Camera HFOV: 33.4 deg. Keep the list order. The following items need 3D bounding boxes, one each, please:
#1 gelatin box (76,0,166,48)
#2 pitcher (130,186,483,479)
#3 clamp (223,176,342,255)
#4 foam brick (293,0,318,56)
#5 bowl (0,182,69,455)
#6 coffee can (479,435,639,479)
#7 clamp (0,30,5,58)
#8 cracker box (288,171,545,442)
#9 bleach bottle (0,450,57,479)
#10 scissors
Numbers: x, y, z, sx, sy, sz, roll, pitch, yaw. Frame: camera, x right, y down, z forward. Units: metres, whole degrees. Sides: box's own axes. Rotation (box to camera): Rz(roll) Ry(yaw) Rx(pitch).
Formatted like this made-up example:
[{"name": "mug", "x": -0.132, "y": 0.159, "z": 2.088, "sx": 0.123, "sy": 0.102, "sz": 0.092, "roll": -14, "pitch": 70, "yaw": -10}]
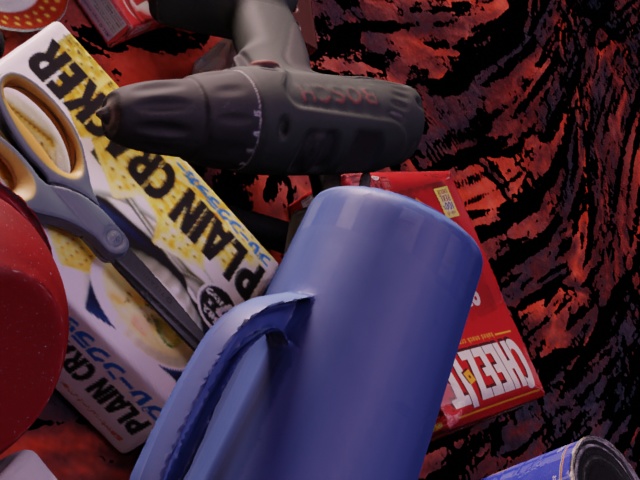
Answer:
[{"name": "gelatin box", "x": -0.153, "y": -0.194, "z": 0.797, "sx": 0.089, "sy": 0.030, "sz": 0.073, "roll": 55, "pitch": 34, "yaw": -4}, {"name": "pitcher", "x": -0.003, "y": 0.091, "z": 0.583, "sx": 0.145, "sy": 0.149, "sz": 0.242, "roll": 23, "pitch": 72, "yaw": 0}, {"name": "clamp", "x": -0.005, "y": 0.001, "z": 0.772, "sx": 0.120, "sy": 0.039, "sz": 0.171, "roll": -34, "pitch": 79, "yaw": -15}, {"name": "foam brick", "x": -0.041, "y": -0.188, "z": 0.915, "sx": 0.052, "sy": 0.051, "sz": 0.078, "roll": 23, "pitch": 48, "yaw": -40}, {"name": "bowl", "x": -0.169, "y": 0.050, "z": 0.483, "sx": 0.161, "sy": 0.055, "sz": 0.162, "roll": -25, "pitch": 124, "yaw": -45}, {"name": "coffee can", "x": 0.154, "y": 0.212, "z": 0.768, "sx": 0.102, "sy": 0.141, "sz": 0.103, "roll": 31, "pitch": 43, "yaw": -34}, {"name": "clamp", "x": -0.283, "y": -0.167, "z": 0.601, "sx": 0.164, "sy": 0.036, "sz": 0.210, "roll": -20, "pitch": 78, "yaw": -49}, {"name": "cracker box", "x": 0.083, "y": 0.050, "z": 0.868, "sx": 0.163, "sy": 0.072, "sz": 0.214, "roll": -5, "pitch": 68, "yaw": -52}, {"name": "bleach bottle", "x": -0.101, "y": 0.226, "z": 0.507, "sx": 0.251, "sy": 0.068, "sz": 0.102, "roll": 55, "pitch": 35, "yaw": -9}, {"name": "scissors", "x": -0.130, "y": 0.001, "z": 0.568, "sx": 0.096, "sy": 0.016, "sz": 0.202, "roll": -30, "pitch": 89, "yaw": -52}]
